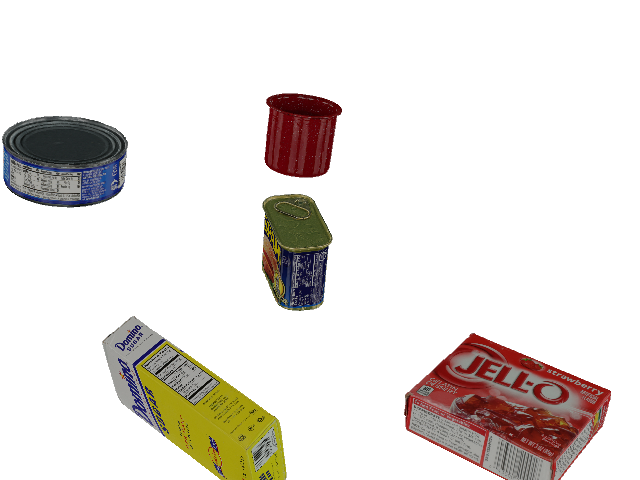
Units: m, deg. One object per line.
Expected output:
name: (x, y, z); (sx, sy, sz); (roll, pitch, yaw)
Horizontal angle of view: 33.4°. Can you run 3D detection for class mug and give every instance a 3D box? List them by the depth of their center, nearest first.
mug: (-0.019, -0.131, 1.317); (0.093, 0.081, 0.117); (17, 25, 21)

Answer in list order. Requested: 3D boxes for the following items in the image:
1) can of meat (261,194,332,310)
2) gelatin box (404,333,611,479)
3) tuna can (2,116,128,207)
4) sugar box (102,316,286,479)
can of meat: (-0.028, 0.013, 1.126); (0.057, 0.084, 0.102); (-6, 35, -15)
gelatin box: (0.102, 0.092, 0.583); (0.089, 0.030, 0.073); (23, 36, 30)
tuna can: (-0.180, -0.056, 0.753); (0.086, 0.034, 0.086); (7, 27, -4)
sugar box: (-0.110, 0.147, 0.922); (0.176, 0.093, 0.048); (28, 53, 28)
